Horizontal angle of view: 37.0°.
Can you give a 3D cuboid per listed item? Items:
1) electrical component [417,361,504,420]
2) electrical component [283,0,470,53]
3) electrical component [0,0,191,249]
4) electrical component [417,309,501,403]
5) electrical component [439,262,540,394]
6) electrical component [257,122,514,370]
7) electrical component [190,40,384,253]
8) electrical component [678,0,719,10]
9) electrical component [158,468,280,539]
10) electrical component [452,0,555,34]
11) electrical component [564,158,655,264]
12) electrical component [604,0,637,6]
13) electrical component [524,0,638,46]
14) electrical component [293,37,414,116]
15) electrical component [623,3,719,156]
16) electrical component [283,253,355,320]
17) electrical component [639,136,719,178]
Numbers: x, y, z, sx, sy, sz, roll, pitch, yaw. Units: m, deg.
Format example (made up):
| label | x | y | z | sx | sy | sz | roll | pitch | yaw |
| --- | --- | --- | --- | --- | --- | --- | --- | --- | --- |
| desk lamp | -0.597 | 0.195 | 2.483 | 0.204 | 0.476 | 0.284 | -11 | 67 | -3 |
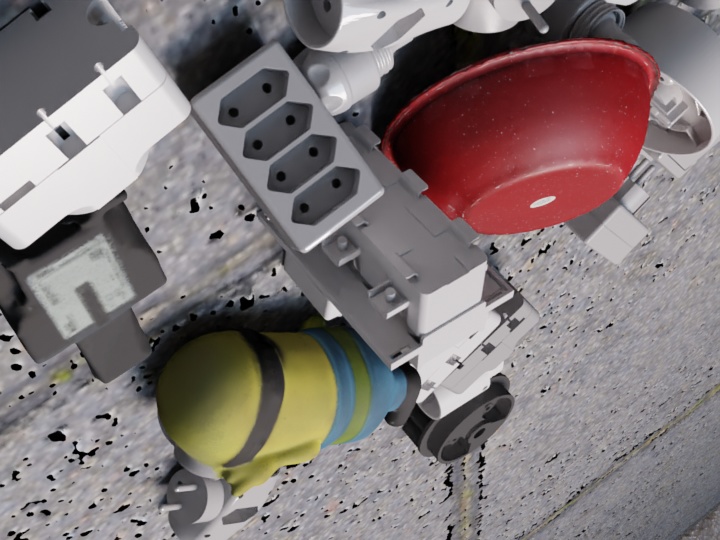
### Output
| label | x | y | z | sx | sy | sz | roll | pitch | yaw |
| --- | --- | --- | --- | --- | --- | --- | --- | --- | --- |
| electrical component | 0.084 | 0.083 | 0.873 | 0.081 | 0.043 | 0.043 | -29 | 149 | -22 |
| electrical component | 0.017 | -0.132 | 0.468 | 0.077 | 0.043 | 0.079 | -19 | 173 | -35 |
| electrical component | -0.118 | -0.058 | 0.414 | 0.089 | 0.050 | 0.055 | -40 | 152 | -4 |
| electrical component | 0.046 | 0.045 | 0.764 | 0.089 | 0.050 | 0.056 | -46 | 152 | 9 |
| electrical component | 0.085 | 0.045 | 0.814 | 0.089 | 0.050 | 0.056 | -44 | 152 | 6 |
| electrical component | 0.012 | -0.017 | 0.559 | 0.079 | 0.121 | 0.063 | -29 | 147 | -22 |
| electrical component | -0.038 | -0.056 | 0.503 | 0.047 | 0.083 | 0.076 | -38 | -170 | -6 |
| electrical component | 0.197 | -0.188 | 0.631 | 0.079 | 0.043 | 0.077 | -32 | 151 | -16 |
| electrical component | -0.105 | 0.153 | 0.736 | 0.077 | 0.043 | 0.079 | -51 | 151 | 18 |
| electrical component | 0.070 | -0.143 | 0.500 | 0.043 | 0.079 | 0.077 | -14 | 144 | -17 |
| electrical component | 0.193 | -0.053 | 0.813 | 0.075 | 0.047 | 0.083 | -48 | 151 | 12 |
| electrical component | 0.126 | -0.173 | 0.551 | 0.089 | 0.055 | 0.050 | -8 | 137 | -46 |
| electrical component | 0.126 | -0.136 | 0.596 | 0.048 | 0.062 | 0.048 | -32 | 151 | -20 |
| electrical component | -0.001 | -0.101 | 0.517 | 0.061 | 0.035 | 0.035 | -35 | 151 | -17 |
| electrical component | 0.185 | -0.114 | 0.668 | 0.064 | 0.099 | 0.099 | -43 | 153 | -11 |
| electrical component | 0.000 | 0.000 | 0.647 | 0.083 | 0.047 | 0.075 | -24 | 148 | -29 |
| electrical component | 0.225 | -0.109 | 0.759 | 0.096 | 0.061 | 0.062 | -49 | 151 | 14 |
